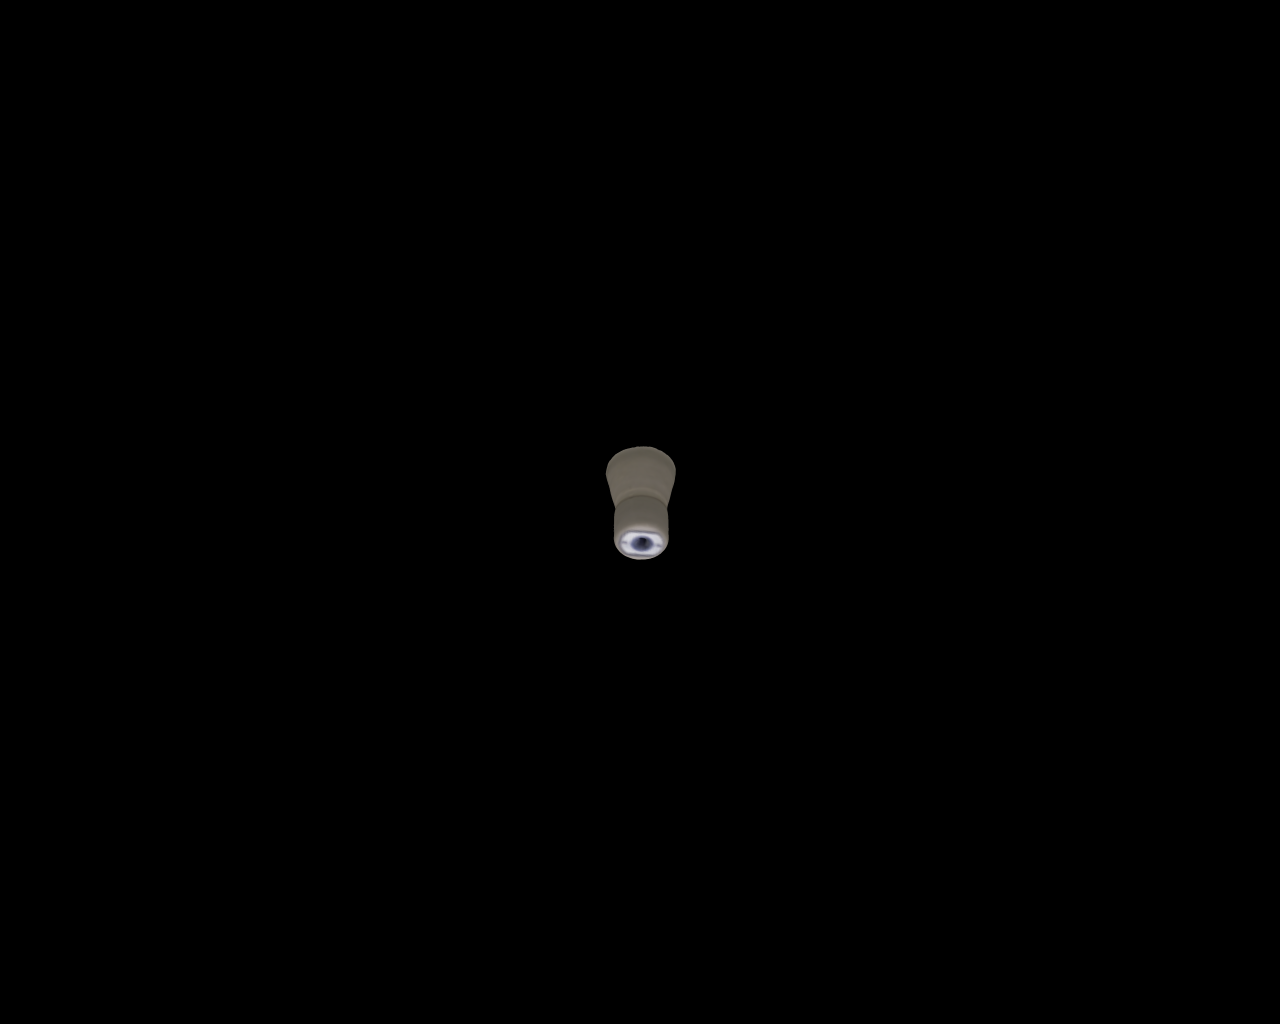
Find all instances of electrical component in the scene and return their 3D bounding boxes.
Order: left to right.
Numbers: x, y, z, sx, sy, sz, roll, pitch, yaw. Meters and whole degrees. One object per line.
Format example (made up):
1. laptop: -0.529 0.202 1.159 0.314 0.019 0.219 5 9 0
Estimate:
1. electrical component: 0.001 -0.003 0.650 0.044 0.065 0.044 0 -43 0
